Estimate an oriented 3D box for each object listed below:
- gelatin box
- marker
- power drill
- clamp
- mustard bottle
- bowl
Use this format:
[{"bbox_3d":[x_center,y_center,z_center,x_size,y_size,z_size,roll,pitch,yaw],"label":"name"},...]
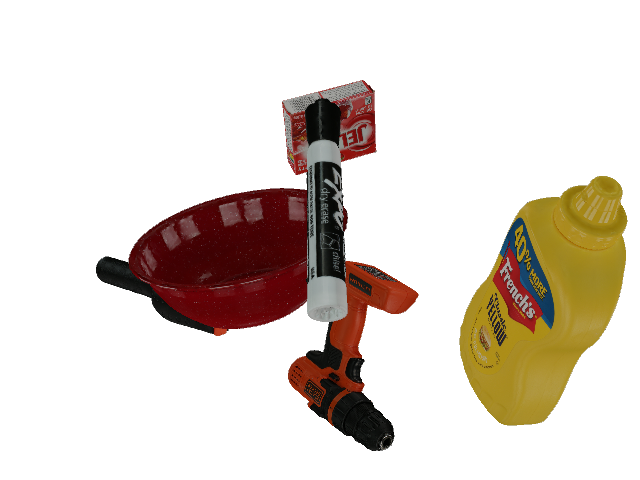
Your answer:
[{"bbox_3d":[0.010,-0.110,1.046,0.089,0.073,0.030,-16,43,-13],"label":"gelatin box"},{"bbox_3d":[0.002,-0.018,0.523,0.020,0.121,0.020,-1,-29,-1],"label":"marker"},{"bbox_3d":[0.046,0.131,1.251,0.057,0.188,0.185,12,13,-42],"label":"power drill"},{"bbox_3d":[-0.122,0.043,1.008,0.120,0.039,0.172,-17,30,-36],"label":"clamp"},{"bbox_3d":[0.144,0.030,0.671,0.058,0.096,0.192,0,-39,-15],"label":"mustard bottle"},{"bbox_3d":[-0.055,0.018,0.781,0.162,0.055,0.162,-10,25,4],"label":"bowl"}]
